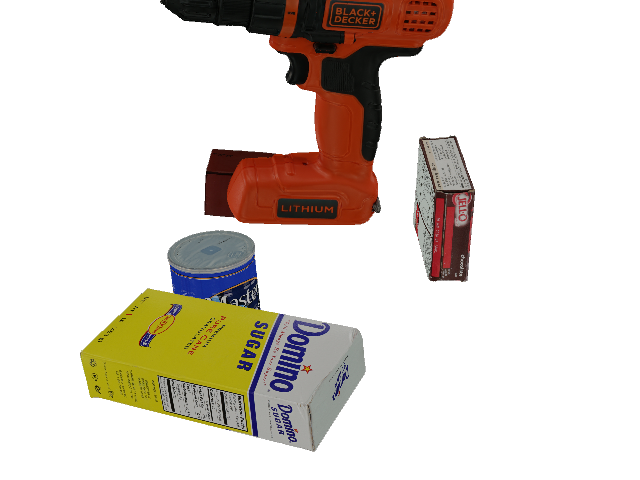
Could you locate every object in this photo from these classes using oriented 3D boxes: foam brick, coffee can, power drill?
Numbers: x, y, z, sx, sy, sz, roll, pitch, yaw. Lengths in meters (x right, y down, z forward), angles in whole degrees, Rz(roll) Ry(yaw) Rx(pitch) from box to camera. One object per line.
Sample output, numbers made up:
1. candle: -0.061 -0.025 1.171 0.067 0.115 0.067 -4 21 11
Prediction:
1. foam brick: -0.077 -0.057 1.089 0.078 0.051 0.053 5 31 0
2. coffee can: -0.123 0.072 1.274 0.103 0.140 0.103 -3 26 1
3. power drill: -0.017 -0.098 0.701 0.184 0.188 0.057 2 39 -10

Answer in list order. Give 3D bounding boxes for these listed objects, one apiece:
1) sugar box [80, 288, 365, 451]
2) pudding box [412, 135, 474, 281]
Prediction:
1. sugar box: -0.067 0.085 0.740 0.176 0.048 0.093 6 31 23
2. pudding box: 0.108 -0.030 0.942 0.039 0.090 0.113 -1 30 -4
